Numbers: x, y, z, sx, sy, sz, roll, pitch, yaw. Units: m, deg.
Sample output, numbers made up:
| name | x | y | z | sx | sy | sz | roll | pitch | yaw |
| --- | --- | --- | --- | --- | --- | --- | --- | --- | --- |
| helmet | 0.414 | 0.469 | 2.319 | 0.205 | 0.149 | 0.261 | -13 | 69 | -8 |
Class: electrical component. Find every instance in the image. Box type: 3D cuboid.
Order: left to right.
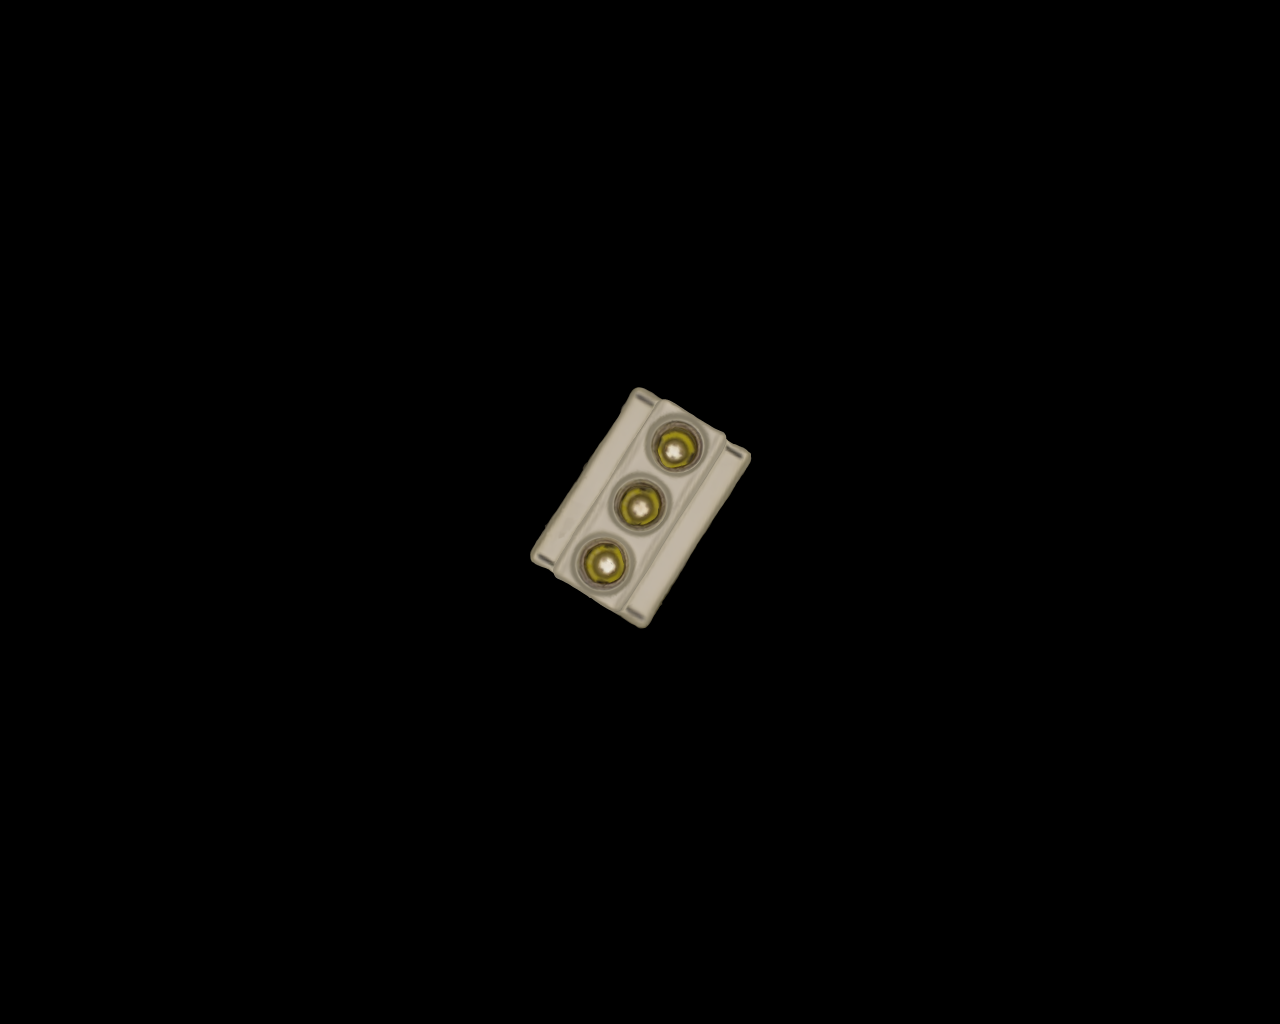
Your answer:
| name | x | y | z | sx | sy | sz | roll | pitch | yaw |
| --- | --- | --- | --- | --- | --- | --- | --- | --- | --- |
| electrical component | 0.001 | -0.003 | 0.650 | 0.079 | 0.121 | 0.063 | 32 | -4 | 2 |
